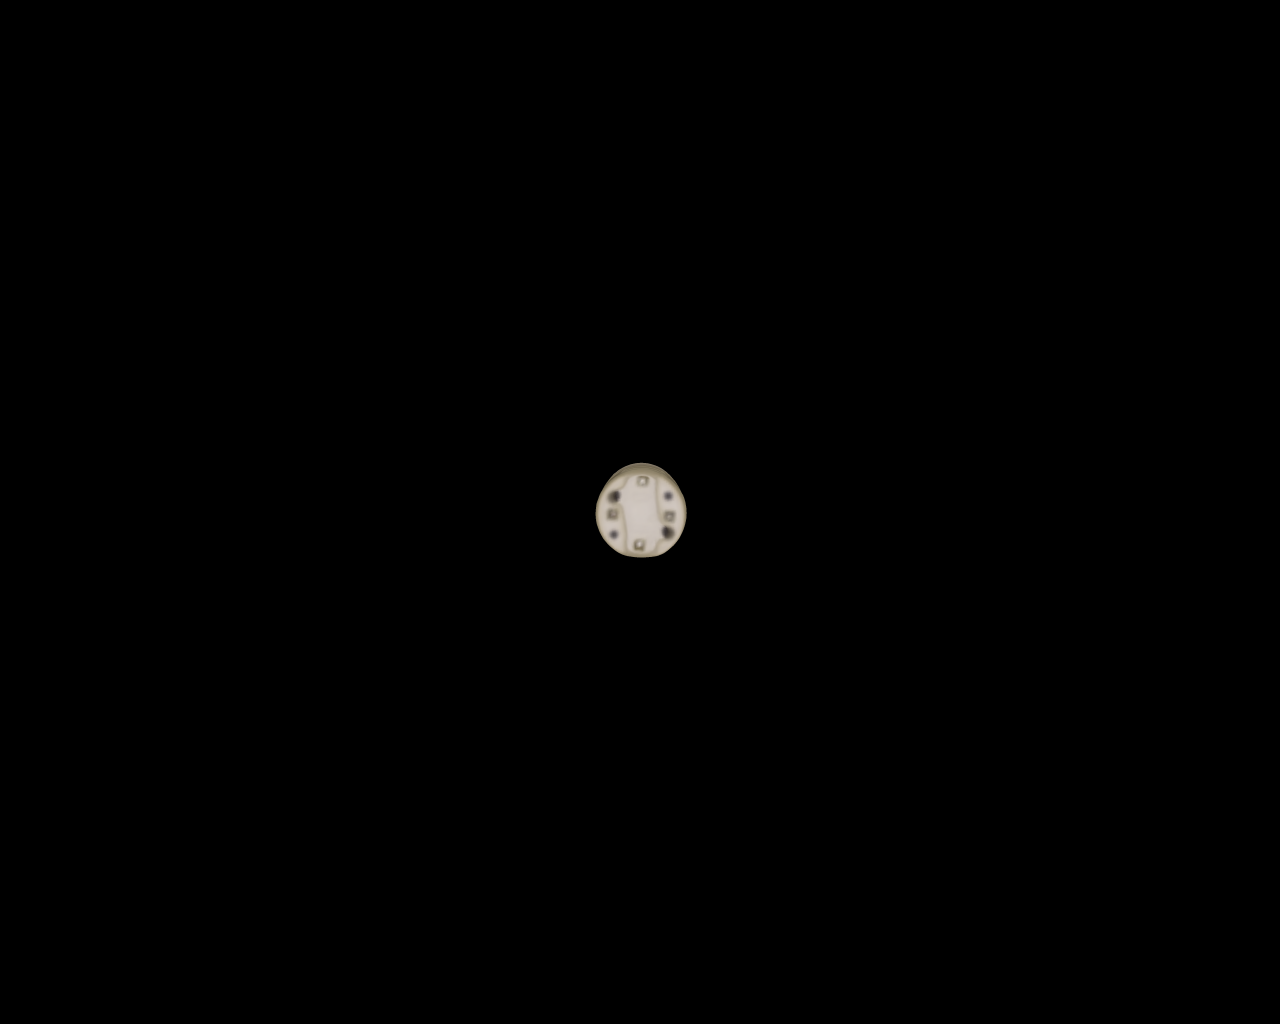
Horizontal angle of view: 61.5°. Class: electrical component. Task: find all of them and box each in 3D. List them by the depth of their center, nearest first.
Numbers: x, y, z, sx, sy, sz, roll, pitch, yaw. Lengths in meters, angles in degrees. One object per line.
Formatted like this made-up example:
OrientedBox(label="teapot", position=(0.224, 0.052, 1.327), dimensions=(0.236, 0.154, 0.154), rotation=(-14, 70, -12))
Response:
OrientedBox(label="electrical component", position=(0.001, -0.003, 0.650), dimensions=(0.055, 0.055, 0.047), rotation=(0, 12, 0))
